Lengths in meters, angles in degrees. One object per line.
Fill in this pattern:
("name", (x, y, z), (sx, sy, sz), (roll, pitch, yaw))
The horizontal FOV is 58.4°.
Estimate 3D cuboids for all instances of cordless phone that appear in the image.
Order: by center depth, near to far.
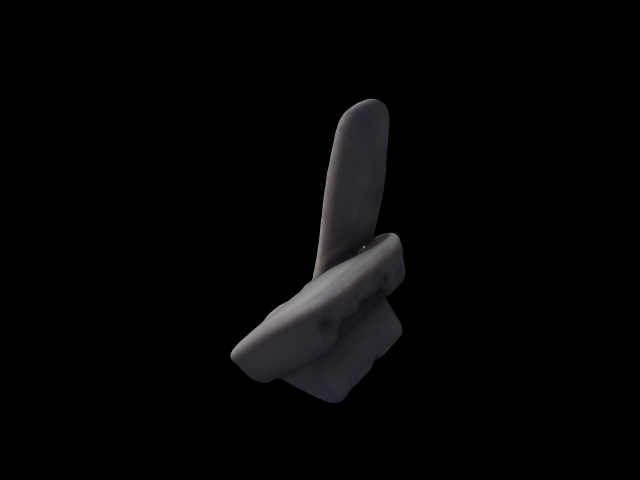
("cordless phone", (0.004, 0.001, 0.400), (0.094, 0.185, 0.148), (12, 27, 25))
